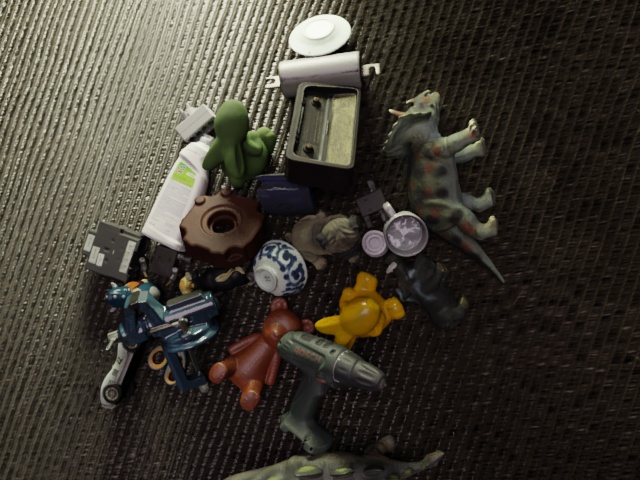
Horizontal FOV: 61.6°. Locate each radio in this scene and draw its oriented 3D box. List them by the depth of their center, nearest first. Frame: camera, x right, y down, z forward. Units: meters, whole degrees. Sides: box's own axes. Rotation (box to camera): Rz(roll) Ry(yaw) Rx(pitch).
[{"bbox_3d":[0.006,-0.206,1.048,0.131,0.073,0.230,7,54,-1],"label":"radio"}]

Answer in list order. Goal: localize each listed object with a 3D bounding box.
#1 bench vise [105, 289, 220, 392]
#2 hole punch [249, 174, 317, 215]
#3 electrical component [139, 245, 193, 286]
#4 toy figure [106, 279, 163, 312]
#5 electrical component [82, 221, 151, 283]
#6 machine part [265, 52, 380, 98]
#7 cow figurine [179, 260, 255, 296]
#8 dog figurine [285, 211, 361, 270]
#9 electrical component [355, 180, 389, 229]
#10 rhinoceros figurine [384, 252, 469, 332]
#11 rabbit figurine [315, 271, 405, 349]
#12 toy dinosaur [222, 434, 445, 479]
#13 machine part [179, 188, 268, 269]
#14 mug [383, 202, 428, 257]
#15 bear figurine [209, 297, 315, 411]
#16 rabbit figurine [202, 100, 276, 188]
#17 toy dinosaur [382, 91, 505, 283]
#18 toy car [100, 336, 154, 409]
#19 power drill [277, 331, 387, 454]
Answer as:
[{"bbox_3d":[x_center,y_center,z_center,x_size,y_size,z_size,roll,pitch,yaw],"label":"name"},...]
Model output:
[{"bbox_3d":[-0.289,0.207,1.062,0.224,0.129,0.240,-23,110,-19],"label":"bench vise"},{"bbox_3d":[-0.065,-0.095,1.097,0.142,0.116,0.092,2,95,10],"label":"hole punch"},{"bbox_3d":[-0.337,0.053,1.163,0.102,0.045,0.078,22,91,10],"label":"electrical component"},{"bbox_3d":[-0.381,0.114,1.111,0.058,0.154,0.064,-30,81,10],"label":"toy figure"},{"bbox_3d":[-0.452,0.023,1.179,0.134,0.058,0.115,20,88,10],"label":"electrical component"},{"bbox_3d":[0.003,-0.343,1.117,0.243,0.079,0.079,-5,85,10],"label":"machine part"},{"bbox_3d":[-0.223,0.086,1.116,0.167,0.098,0.068,-17,90,8],"label":"cow figurine"},{"bbox_3d":[-0.001,-0.007,1.038,0.172,0.190,0.121,-12,84,10],"label":"dog figurine"},{"bbox_3d":[0.105,-0.074,1.109,0.063,0.021,0.094,-21,83,8],"label":"electrical component"},{"bbox_3d":[0.209,0.092,1.060,0.112,0.073,0.190,-42,82,15],"label":"rhinoceros figurine"},{"bbox_3d":[0.071,0.140,1.025,0.162,0.173,0.122,-35,85,1],"label":"rabbit figurine"},{"bbox_3d":[-0.001,0.438,1.004,0.472,0.198,0.105,-11,81,7],"label":"toy dinosaur"},{"bbox_3d":[-0.196,-0.025,1.097,0.179,0.056,0.179,-1,52,1],"label":"machine part"},{"bbox_3d":[0.155,-0.026,1.049,0.081,0.107,0.109,-40,94,8],"label":"mug"},{"bbox_3d":[-0.109,0.220,1.075,0.120,0.132,0.196,42,99,2],"label":"bear figurine"},{"bbox_3d":[-0.177,-0.196,1.071,0.121,0.170,0.159,14,62,14],"label":"rabbit figurine"},{"bbox_3d":[0.236,-0.101,1.048,0.192,0.131,0.404,-9,92,25],"label":"toy dinosaur"},{"bbox_3d":[-0.414,0.263,1.148,0.056,0.073,0.201,21,90,7],"label":"toy car"},{"bbox_3d":[0.005,0.283,0.987,0.232,0.086,0.207,25,116,35],"label":"power drill"}]
